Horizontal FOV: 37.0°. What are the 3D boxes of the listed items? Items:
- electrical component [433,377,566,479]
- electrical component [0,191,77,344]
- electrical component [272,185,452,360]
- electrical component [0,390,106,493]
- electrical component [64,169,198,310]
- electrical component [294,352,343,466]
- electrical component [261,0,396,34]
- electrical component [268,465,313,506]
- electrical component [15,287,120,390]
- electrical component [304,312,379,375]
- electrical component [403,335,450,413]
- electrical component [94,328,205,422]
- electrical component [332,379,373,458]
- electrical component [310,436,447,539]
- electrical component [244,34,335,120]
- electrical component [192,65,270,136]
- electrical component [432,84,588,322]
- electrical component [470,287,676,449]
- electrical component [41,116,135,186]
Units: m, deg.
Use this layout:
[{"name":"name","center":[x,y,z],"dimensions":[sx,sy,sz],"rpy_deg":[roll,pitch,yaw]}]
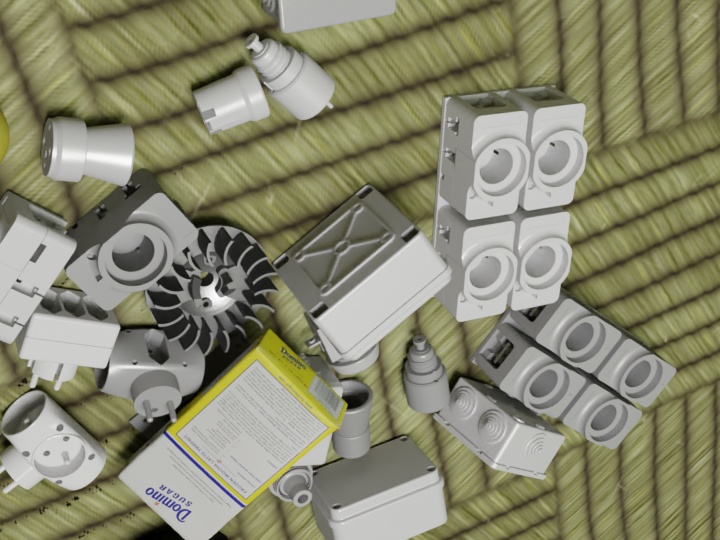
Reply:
[{"name":"electrical component","center":[0.132,0.146,1.004],"dimensions":[0.100,0.100,0.048],"rpy_deg":[21,102,-45]},{"name":"electrical component","center":[-0.252,-0.003,0.759],"dimensions":[0.056,0.050,0.089],"rpy_deg":[30,101,-36]},{"name":"electrical component","center":[0.000,0.000,0.851],"dimensions":[0.109,0.108,0.056],"rpy_deg":[-40,124,-2]},{"name":"electrical component","center":[-0.254,0.145,0.843],"dimensions":[0.079,0.044,0.077],"rpy_deg":[-37,127,-3]},{"name":"electrical component","center":[-0.170,-0.021,0.787],"dimensions":[0.089,0.055,0.050],"rpy_deg":[-40,127,-1]},{"name":"electrical component","center":[-0.056,0.117,0.917],"dimensions":[0.062,0.061,0.096],"rpy_deg":[1,116,-27]},{"name":"electrical component","center":[-0.025,-0.221,0.753],"dimensions":[0.100,0.048,0.099],"rpy_deg":[-15,122,-19]},{"name":"electrical component","center":[-0.061,0.183,0.950],"dimensions":[0.048,0.062,0.048],"rpy_deg":[-12,121,-21]},{"name":"electrical component","center":[-0.227,0.058,0.808],"dimensions":[0.066,0.047,0.076],"rpy_deg":[11,114,-31]},{"name":"electrical component","center":[-0.013,0.055,0.915],"dimensions":[0.066,0.048,0.055],"rpy_deg":[-30,118,-9]},{"name":"electrical component","center":[0.059,0.093,0.975],"dimensions":[0.040,0.040,0.078],"rpy_deg":[-21,124,-15]},{"name":"electrical component","center":[-0.161,0.087,0.837],"dimensions":[0.077,0.079,0.043],"rpy_deg":[5,131,-29]},{"name":"electrical component","center":[-0.009,0.136,0.965],"dimensions":[0.044,0.044,0.065],"rpy_deg":[-17,128,-18]},{"name":"electrical component","center":[0.015,0.208,0.991],"dimensions":[0.113,0.078,0.057],"rpy_deg":[-18,116,-17]},{"name":"electrical component","center":[-0.053,-0.144,0.787],"dimensions":[0.040,0.040,0.078],"rpy_deg":[-48,126,5]},{"name":"electrical component","center":[-0.094,-0.122,0.780],"dimensions":[0.046,0.040,0.040],"rpy_deg":[-24,125,-7]},{"name":"electrical component","center":[0.124,-0.054,0.913],"dimensions":[0.105,0.060,0.186],"rpy_deg":[-10,121,-22]},{"name":"electrical component","center":[0.212,0.094,1.040],"dimensions":[0.186,0.060,0.105],"rpy_deg":[30,101,-35]},{"name":"electrical component","center":[-0.190,-0.083,0.749],"dimensions":[0.055,0.045,0.045],"rpy_deg":[3,115,-28]}]
